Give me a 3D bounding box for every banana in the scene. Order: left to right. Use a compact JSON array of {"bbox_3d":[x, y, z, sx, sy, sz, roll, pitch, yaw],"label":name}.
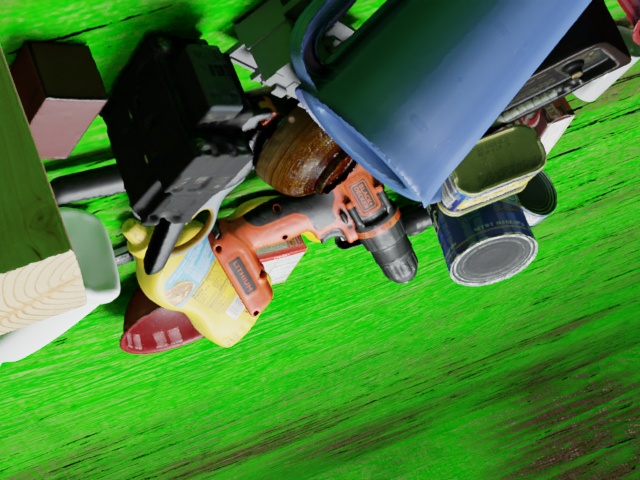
[{"bbox_3d":[-0.034,-0.024,1.194,0.070,0.037,0.197,-11,168,36],"label":"banana"}]

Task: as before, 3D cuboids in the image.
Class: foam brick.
[{"bbox_3d":[-0.201,-0.101,0.788,0.051,0.053,0.078,-5,153,-42],"label":"foam brick"}]

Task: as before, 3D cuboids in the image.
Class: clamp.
[{"bbox_3d":[-0.123,-0.055,0.974,0.210,0.036,0.164,-32,144,2],"label":"clamp"},{"bbox_3d":[0.102,-0.022,1.313,0.171,0.039,0.120,-20,-167,-27],"label":"clamp"}]

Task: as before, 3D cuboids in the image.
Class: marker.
[{"bbox_3d":[-0.240,0.029,1.114,0.121,0.020,0.020,-21,159,-8],"label":"marker"}]

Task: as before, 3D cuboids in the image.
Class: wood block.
[{"bbox_3d":[-0.223,-0.050,0.669,0.090,0.206,0.090,-19,159,-14],"label":"wood block"}]

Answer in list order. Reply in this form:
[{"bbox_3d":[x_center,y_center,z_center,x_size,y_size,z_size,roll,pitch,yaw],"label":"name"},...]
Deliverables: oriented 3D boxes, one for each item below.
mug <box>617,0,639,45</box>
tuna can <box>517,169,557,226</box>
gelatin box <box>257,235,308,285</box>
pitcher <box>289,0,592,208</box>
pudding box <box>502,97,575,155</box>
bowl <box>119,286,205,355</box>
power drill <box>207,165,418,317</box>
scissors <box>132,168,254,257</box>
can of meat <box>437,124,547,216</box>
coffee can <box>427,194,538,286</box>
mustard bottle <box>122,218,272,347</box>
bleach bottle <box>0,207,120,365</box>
[{"bbox_3d":[0.280,-0.216,0.852,0.117,0.081,0.093,-10,155,-36],"label":"mug"},{"bbox_3d":[0.255,-0.060,1.343,0.085,0.086,0.034,-7,156,-37],"label":"tuna can"},{"bbox_3d":[-0.065,0.027,1.286,0.073,0.030,0.089,-13,157,-30],"label":"gelatin box"},{"bbox_3d":[0.099,-0.158,0.799,0.243,0.145,0.149,-48,165,-2],"label":"pitcher"},{"bbox_3d":[0.211,-0.133,1.108,0.039,0.090,0.113,-19,159,-15],"label":"pudding box"},{"bbox_3d":[-0.167,0.075,1.255,0.162,0.055,0.162,-21,159,-8],"label":"bowl"},{"bbox_3d":[-0.007,0.001,1.097,0.187,0.184,0.057,-30,-159,0],"label":"power drill"},{"bbox_3d":[-0.101,-0.067,1.024,0.096,0.016,0.202,33,105,-36],"label":"scissors"},{"bbox_3d":[0.166,-0.070,1.058,0.102,0.057,0.084,-21,172,-8],"label":"can of meat"},{"bbox_3d":[0.176,-0.033,1.213,0.102,0.140,0.103,-11,148,-7],"label":"coffee can"},{"bbox_3d":[-0.137,0.032,1.121,0.191,0.058,0.096,41,79,-42],"label":"mustard bottle"},{"bbox_3d":[-0.295,0.074,1.044,0.067,0.102,0.251,12,139,-44],"label":"bleach bottle"}]
